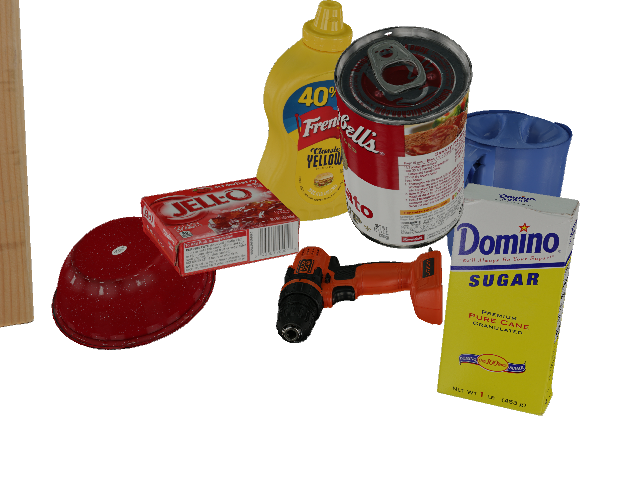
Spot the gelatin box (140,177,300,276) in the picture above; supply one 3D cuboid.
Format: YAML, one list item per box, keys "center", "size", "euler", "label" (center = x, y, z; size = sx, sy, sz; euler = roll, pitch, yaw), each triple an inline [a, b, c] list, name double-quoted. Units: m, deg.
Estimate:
- center: [-0.069, -0.011, 0.724]
  size: [0.089, 0.030, 0.073]
  euler: [-11, 30, -24]
  label: "gelatin box"

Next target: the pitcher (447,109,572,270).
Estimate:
- center: [0.208, -0.021, 1.251]
  size: [0.149, 0.243, 0.145]
  euler: [-1, 25, -5]
  label: "pitcher"

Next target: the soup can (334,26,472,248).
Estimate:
- center: [0.044, -0.052, 0.562]
  size: [0.068, 0.068, 0.102]
  euler: [0, -38, 6]
  label: "soup can"

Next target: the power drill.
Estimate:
- center: [0.047, 0.061, 1.228]
  size: [0.188, 0.057, 0.184]
  euler: [0, 28, 8]
  label: "power drill"

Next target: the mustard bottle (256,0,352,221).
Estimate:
- center: [-0.002, -0.110, 0.907]
  size: [0.096, 0.192, 0.058]
  euler: [-7, 36, -21]
  label: "mustard bottle"

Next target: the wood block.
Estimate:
- center: [-0.220, -0.057, 0.605]
  size: [0.090, 0.206, 0.090]
  euler: [-8, 26, -26]
  label: "wood block"

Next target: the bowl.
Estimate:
- center: [-0.183, 0.027, 1.009]
  size: [0.162, 0.055, 0.162]
  euler: [-7, 41, 6]
  label: "bowl"

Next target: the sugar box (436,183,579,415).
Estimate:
- center: [0.150, 0.048, 0.867]
  size: [0.093, 0.176, 0.048]
  euler: [10, 23, 19]
  label: "sugar box"
